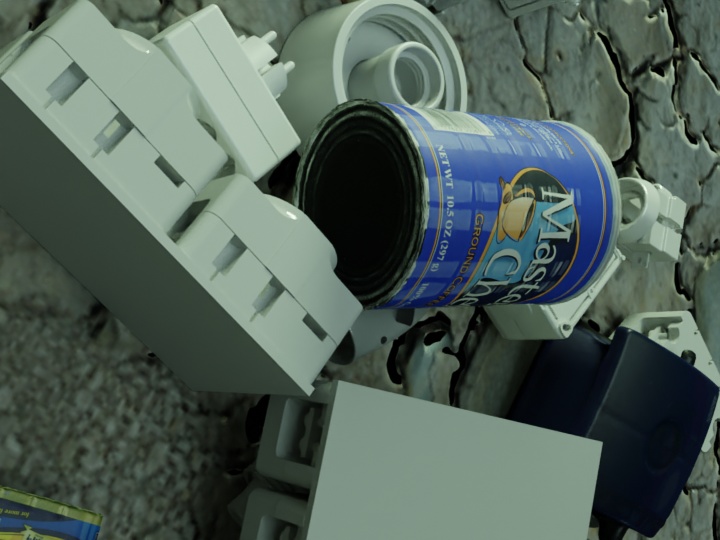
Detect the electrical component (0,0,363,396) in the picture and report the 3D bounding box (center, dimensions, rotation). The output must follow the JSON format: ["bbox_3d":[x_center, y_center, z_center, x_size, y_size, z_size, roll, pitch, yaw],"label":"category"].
[{"bbox_3d":[-0.095,-0.026,0.493,0.186,0.105,0.060,49,60,-25],"label":"electrical component"}]

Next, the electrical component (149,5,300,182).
[{"bbox_3d":[-0.064,-0.097,0.560,0.076,0.047,0.083,-44,112,-32],"label":"electrical component"}]

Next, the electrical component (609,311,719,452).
[{"bbox_3d":[0.213,0.078,0.757,0.050,0.056,0.089,-41,111,-32],"label":"electrical component"}]

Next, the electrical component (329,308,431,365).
[{"bbox_3d":[0.000,0.000,0.605,0.077,0.043,0.079,-35,107,-34],"label":"electrical component"}]

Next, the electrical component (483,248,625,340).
[{"bbox_3d":[0.117,-0.008,0.686,0.096,0.061,0.061,-47,114,-30],"label":"electrical component"}]

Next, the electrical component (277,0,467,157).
[{"bbox_3d":[0.013,-0.103,0.613,0.108,0.060,0.108,4,84,-38],"label":"electrical component"}]

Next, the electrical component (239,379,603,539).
[{"bbox_3d":[0.033,0.122,0.549,0.186,0.060,0.105,18,80,-37],"label":"electrical component"}]

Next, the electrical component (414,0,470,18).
[{"bbox_3d":[0.027,-0.211,0.631,0.121,0.063,0.078,49,60,-24],"label":"electrical component"}]

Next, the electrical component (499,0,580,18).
[{"bbox_3d":[0.115,-0.209,0.700,0.061,0.062,0.096,-45,113,-31],"label":"electrical component"}]

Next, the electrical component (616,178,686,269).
[{"bbox_3d":[0.199,-0.036,0.763,0.055,0.048,0.066,26,71,-42],"label":"electrical component"}]

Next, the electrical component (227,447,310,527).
[{"bbox_3d":[-0.041,0.110,0.564,0.062,0.048,0.048,-38,109,-27],"label":"electrical component"}]

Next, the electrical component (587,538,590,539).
[{"bbox_3d":[0.112,0.196,0.673,0.138,0.052,0.073,36,91,-30],"label":"electrical component"}]
